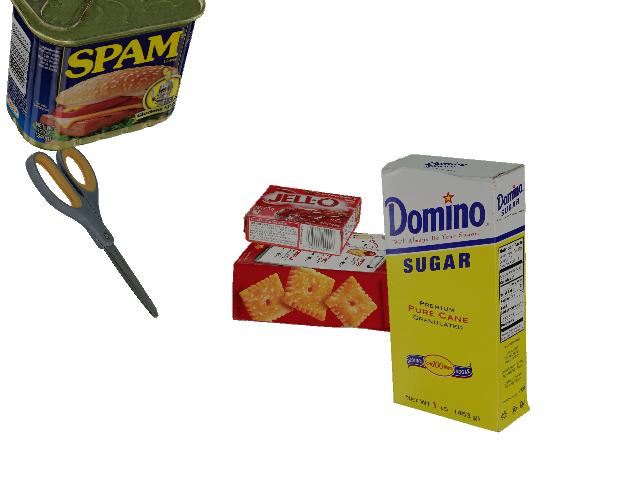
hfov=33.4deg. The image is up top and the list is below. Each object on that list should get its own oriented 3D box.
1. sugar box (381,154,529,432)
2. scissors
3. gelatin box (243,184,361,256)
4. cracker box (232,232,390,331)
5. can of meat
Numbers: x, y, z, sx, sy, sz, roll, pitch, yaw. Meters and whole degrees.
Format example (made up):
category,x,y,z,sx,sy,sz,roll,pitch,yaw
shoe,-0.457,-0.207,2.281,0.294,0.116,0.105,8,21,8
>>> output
category,x,y,z,sx,sy,sz,roll,pitch,yaw
sugar box,0.091,0.034,0.725,0.094,0.176,0.048,9,23,41
scissors,-0.221,-0.018,1.086,0.016,0.201,0.096,-28,25,25
gelatin box,-0.015,-0.020,0.947,0.089,0.030,0.073,9,26,13
cracker box,0.026,0.042,1.145,0.214,0.072,0.164,5,14,7
can of meat,-0.122,-0.103,0.593,0.101,0.057,0.084,-19,-31,-33
